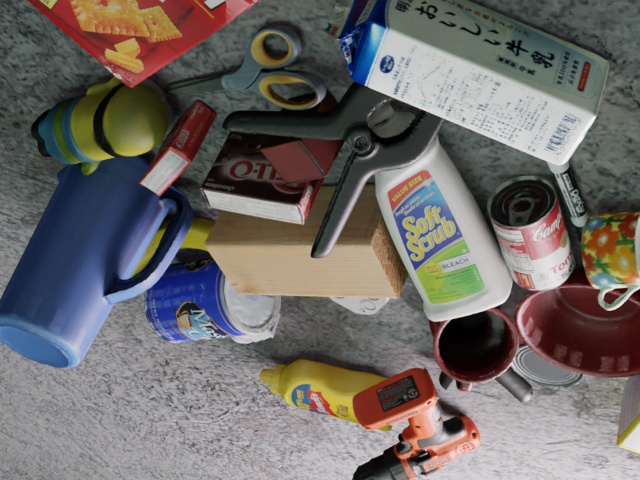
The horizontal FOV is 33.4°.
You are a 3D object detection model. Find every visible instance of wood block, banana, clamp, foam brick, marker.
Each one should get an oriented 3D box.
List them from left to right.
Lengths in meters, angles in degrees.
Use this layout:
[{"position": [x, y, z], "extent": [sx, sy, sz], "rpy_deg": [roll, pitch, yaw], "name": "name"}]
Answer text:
[{"position": [-0.171, 0.007, 1.299], "extent": [0.198, 0.037, 0.069], "rpy_deg": [-18, 87, 37], "name": "banana"}, {"position": [-0.013, -0.102, 1.050], "extent": [0.053, 0.078, 0.051], "rpy_deg": [-10, 131, 38], "name": "foam brick"}, {"position": [-0.007, 0.001, 1.171], "extent": [0.206, 0.090, 0.090], "rpy_deg": [0, 139, 31], "name": "wood block"}, {"position": [0.027, -0.099, 0.980], "extent": [0.210, 0.036, 0.164], "rpy_deg": [-37, 109, 13], "name": "clamp"}, {"position": [0.194, 0.137, 1.279], "extent": [0.120, 0.039, 0.171], "rpy_deg": [7, 142, 19], "name": "clamp"}, {"position": [0.245, -0.040, 1.034], "extent": [0.020, 0.020, 0.121], "rpy_deg": [-2, 138, 32], "name": "marker"}]

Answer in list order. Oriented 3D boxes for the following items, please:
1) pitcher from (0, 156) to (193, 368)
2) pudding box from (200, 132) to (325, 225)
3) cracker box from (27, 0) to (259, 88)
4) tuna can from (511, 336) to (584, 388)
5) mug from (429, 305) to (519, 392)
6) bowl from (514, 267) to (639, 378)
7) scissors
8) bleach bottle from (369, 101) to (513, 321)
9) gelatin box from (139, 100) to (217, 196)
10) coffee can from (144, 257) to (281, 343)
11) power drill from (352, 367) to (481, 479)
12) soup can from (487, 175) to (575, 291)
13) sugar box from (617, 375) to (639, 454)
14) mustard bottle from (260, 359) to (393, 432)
[{"position": [-0.260, 0.020, 1.206], "extent": [0.145, 0.242, 0.149], "rpy_deg": [34, 149, -21], "name": "pitcher"}, {"position": [-0.055, -0.067, 1.107], "extent": [0.114, 0.090, 0.039], "rpy_deg": [8, 143, 21], "name": "pudding box"}, {"position": [-0.161, -0.243, 0.952], "extent": [0.164, 0.072, 0.214], "rpy_deg": [41, 141, -25], "name": "cracker box"}, {"position": [0.266, 0.134, 1.239], "extent": [0.086, 0.033, 0.086], "rpy_deg": [15, 144, 11], "name": "tuna can"}, {"position": [0.165, 0.110, 1.183], "extent": [0.093, 0.081, 0.117], "rpy_deg": [1, 109, -3], "name": "mug"}, {"position": [0.291, 0.078, 1.131], "extent": [0.162, 0.055, 0.162], "rpy_deg": [15, 144, 11], "name": "bowl"}, {"position": [-0.084, -0.173, 1.047], "extent": [0.202, 0.016, 0.096], "rpy_deg": [14, 131, 29], "name": "scissors"}, {"position": [0.101, -0.034, 1.071], "extent": [0.103, 0.068, 0.250], "rpy_deg": [-17, 121, 28], "name": "bleach bottle"}, {"position": [-0.151, -0.098, 1.137], "extent": [0.030, 0.073, 0.089], "rpy_deg": [33, 144, -14], "name": "gelatin box"}, {"position": [-0.134, 0.072, 1.325], "extent": [0.141, 0.102, 0.102], "rpy_deg": [-10, 134, 39], "name": "coffee can"}, {"position": [0.106, 0.253, 1.392], "extent": [0.184, 0.057, 0.187], "rpy_deg": [-26, 139, 3], "name": "power drill"}, {"position": [0.210, -0.005, 1.057], "extent": [0.069, 0.068, 0.102], "rpy_deg": [1, 140, 29], "name": "soup can"}, {"position": [0.376, 0.154, 1.151], "extent": [0.048, 0.093, 0.176], "rpy_deg": [20, 146, 2], "name": "sugar box"}, {"position": [0.009, 0.206, 1.459], "extent": [0.192, 0.058, 0.096], "rpy_deg": [12, 147, 17], "name": "mustard bottle"}]
